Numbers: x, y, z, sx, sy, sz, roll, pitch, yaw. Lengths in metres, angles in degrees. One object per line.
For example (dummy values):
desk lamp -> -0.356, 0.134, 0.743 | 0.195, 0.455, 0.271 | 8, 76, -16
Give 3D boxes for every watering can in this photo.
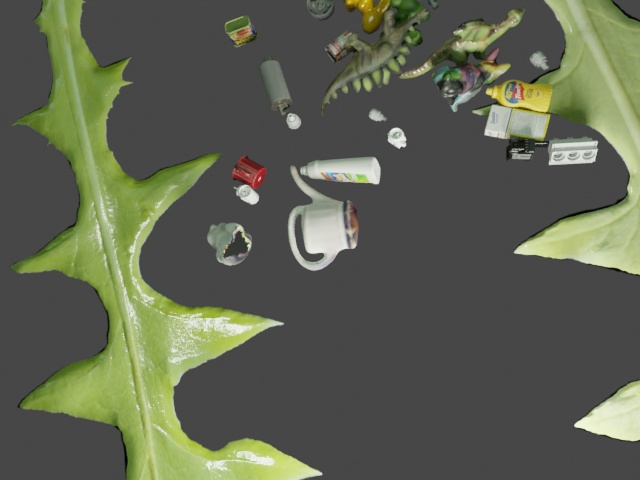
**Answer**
watering can -> 0.005, -0.082, 1.620 | 0.224, 0.103, 0.351 | -6, 78, 10

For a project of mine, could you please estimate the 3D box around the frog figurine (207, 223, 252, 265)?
frog figurine -> -0.302, 0.009, 1.683 | 0.160, 0.122, 0.138 | 8, 85, 51

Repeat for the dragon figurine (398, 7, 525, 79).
dragon figurine -> 0.444, -0.623, 1.617 | 0.410, 0.241, 0.123 | -21, 78, 4
